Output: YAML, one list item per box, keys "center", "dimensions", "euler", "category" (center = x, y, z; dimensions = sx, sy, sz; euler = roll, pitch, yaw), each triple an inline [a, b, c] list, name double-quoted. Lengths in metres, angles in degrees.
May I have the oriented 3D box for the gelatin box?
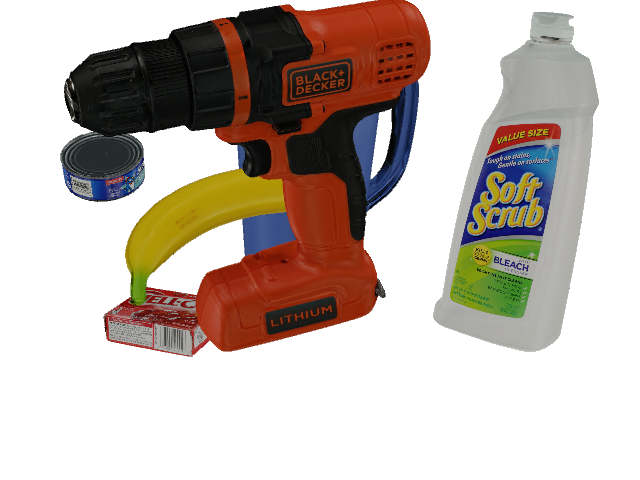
- center: [-0.139, 0.071, 0.963]
  dimensions: [0.089, 0.030, 0.073]
  euler: [8, 20, 20]
  category: "gelatin box"

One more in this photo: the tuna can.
- center: [-0.227, -0.078, 1.118]
  dimensions: [0.086, 0.034, 0.086]
  euler: [1, 40, -1]
  category: "tuna can"

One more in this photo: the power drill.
- center: [-0.033, -0.030, 0.562]
  dimensions: [0.184, 0.188, 0.057]
  euler: [-12, 40, -16]
  category: "power drill"

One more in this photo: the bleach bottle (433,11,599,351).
- center: [0.152, -0.047, 0.816]
  dimensions: [0.103, 0.251, 0.067]
  euler: [17, 21, 32]
  category: "bleach bottle"

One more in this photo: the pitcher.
- center: [-0.004, -0.061, 0.976]
  dimensions: [0.149, 0.243, 0.144]
  euler: [14, 34, 17]
  category: "pitcher"

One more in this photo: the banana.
- center: [-0.068, -0.018, 0.788]
  dimensions: [0.197, 0.069, 0.037]
  euler: [-27, -12, -23]
  category: "banana"
